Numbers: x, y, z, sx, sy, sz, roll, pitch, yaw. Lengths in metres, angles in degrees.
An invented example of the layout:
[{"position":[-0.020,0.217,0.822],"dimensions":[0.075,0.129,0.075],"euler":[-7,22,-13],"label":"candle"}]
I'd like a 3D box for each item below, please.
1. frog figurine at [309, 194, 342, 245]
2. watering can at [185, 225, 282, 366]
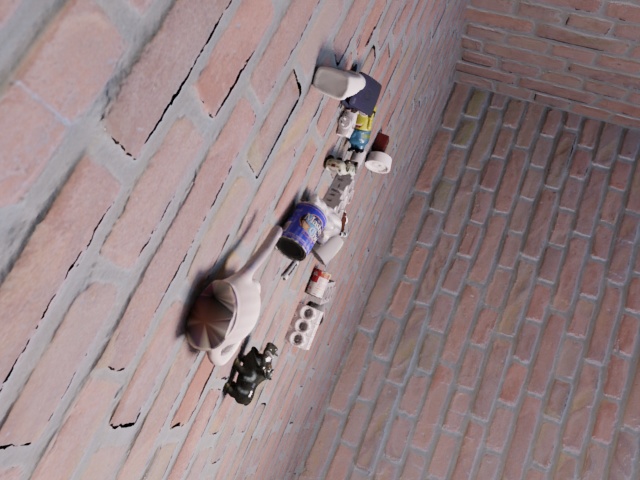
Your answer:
[{"position":[0.005,-0.080,1.584],"dimensions":[0.140,0.123,0.156],"euler":[-106,-168,-55],"label":"frog figurine"},{"position":[-0.186,0.122,1.156],"dimensions":[0.223,0.104,0.348],"euler":[19,90,-74],"label":"watering can"}]
